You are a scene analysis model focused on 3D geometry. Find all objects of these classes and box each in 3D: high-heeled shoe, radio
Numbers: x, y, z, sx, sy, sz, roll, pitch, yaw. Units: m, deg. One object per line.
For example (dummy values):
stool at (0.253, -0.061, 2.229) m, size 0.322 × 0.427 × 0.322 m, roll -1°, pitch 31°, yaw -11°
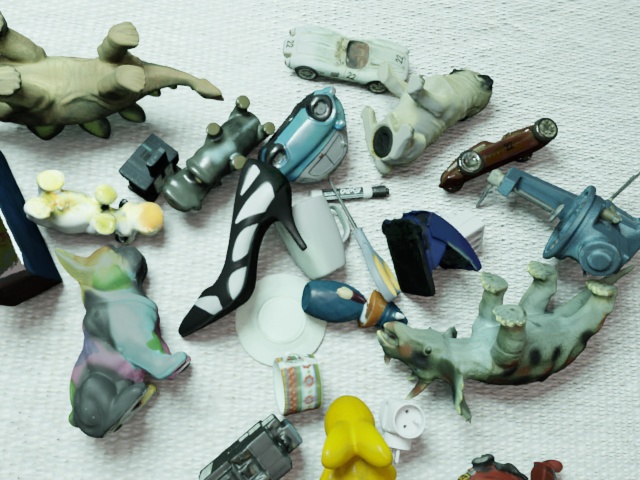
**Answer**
high-heeled shoe at (-0.129, 0.011, 0.714) m, size 0.249 × 0.086 × 0.145 m, roll -38°, pitch 82°, yaw 9°
radio at (-0.419, -0.032, 0.678) m, size 0.073 × 0.131 × 0.229 m, roll -26°, pitch 83°, yaw -13°

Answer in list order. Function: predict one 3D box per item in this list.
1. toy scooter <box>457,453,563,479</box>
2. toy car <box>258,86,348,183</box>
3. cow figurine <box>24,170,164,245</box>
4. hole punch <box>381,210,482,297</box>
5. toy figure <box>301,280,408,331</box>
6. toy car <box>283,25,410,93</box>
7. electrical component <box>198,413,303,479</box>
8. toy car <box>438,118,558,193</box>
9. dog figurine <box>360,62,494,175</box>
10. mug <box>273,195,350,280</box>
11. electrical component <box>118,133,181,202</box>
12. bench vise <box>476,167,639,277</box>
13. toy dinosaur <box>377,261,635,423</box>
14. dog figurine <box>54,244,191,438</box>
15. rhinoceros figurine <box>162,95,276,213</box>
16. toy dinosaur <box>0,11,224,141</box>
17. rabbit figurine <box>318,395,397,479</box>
toy scooter at (0.265, 0.345, 0.725) m, size 0.184 × 0.075 × 0.135 m, roll 27°, pitch 75°, yaw -5°
toy car at (-0.013, -0.138, 0.782) m, size 0.103 × 0.109 × 0.161 m, roll 39°, pitch 83°, yaw -17°
cow figurine at (-0.302, -0.032, 0.726) m, size 0.167 × 0.098 × 0.068 m, roll 15°, pitch 70°, yaw -24°
hole punch at (0.155, 0.010, 0.759) m, size 0.092 × 0.142 × 0.115 m, roll -20°, pitch 95°, yaw -11°
toy figure at (0.052, 0.093, 0.753) m, size 0.154 × 0.064 × 0.057 m, roll 14°, pitch 79°, yaw -16°
toy car at (0.042, -0.285, 0.844) m, size 0.202 × 0.056 × 0.073 m, roll 9°, pitch 76°, yaw -7°
electrical component at (-0.085, 0.276, 0.667) m, size 0.134 × 0.115 × 0.058 m, roll -37°, pitch 88°, yaw -13°
toy car at (0.270, -0.132, 0.827) m, size 0.202 × 0.089 × 0.053 m, roll -23°, pitch 82°, yaw -11°
dog figurine at (0.175, -0.182, 0.831) m, size 0.190 × 0.172 × 0.121 m, roll -1°, pitch 39°, yaw -34°
mug at (-0.002, -0.002, 0.769) m, size 0.109 × 0.081 × 0.107 m, roll -21°, pitch 87°, yaw -41°
electrical component at (-0.231, -0.100, 0.729) m, size 0.048 × 0.119 × 0.075 m, roll 36°, pitch 78°, yaw 0°
bench vise at (0.363, -0.045, 0.790) m, size 0.241 × 0.128 × 0.224 m, roll 31°, pitch 45°, yaw 12°
toy dinosaur at (0.288, 0.140, 0.752) m, size 0.405 × 0.131 × 0.192 m, roll -4°, pitch 121°, yaw -22°
dog figurine at (-0.276, 0.112, 0.684) m, size 0.191 × 0.108 × 0.219 m, roll -41°, pitch 82°, yaw -12°
rhinoceros figurine at (-0.145, -0.118, 0.752) m, size 0.073 × 0.112 × 0.190 m, roll 45°, pitch 60°, yaw -16°
toy dinosaur at (-0.361, -0.192, 0.689) m, size 0.472 × 0.198 × 0.105 m, roll 2°, pitch 78°, yaw -8°
rabbit figurine at (0.036, 0.280, 0.680) m, size 0.122 × 0.162 × 0.173 m, roll -4°, pitch 60°, yaw 3°
